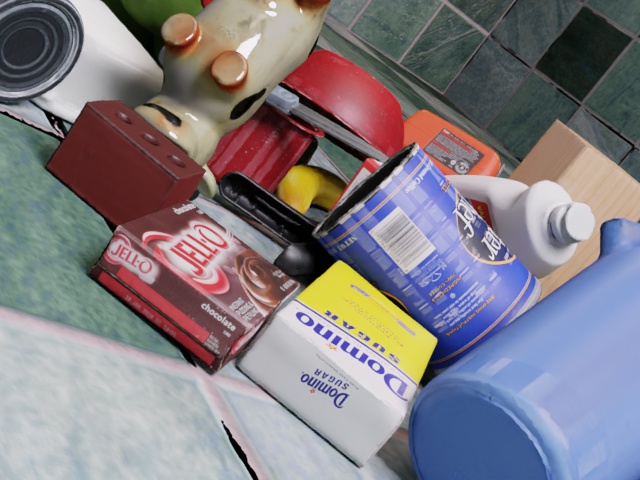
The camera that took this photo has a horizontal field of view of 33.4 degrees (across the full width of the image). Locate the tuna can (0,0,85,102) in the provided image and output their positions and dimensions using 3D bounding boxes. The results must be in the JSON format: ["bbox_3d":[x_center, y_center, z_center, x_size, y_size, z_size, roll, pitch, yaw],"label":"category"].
[{"bbox_3d":[-0.198,-0.133,0.696,0.034,0.086,0.086,48,17,31],"label":"tuna can"}]

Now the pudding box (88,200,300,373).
[{"bbox_3d":[-0.068,0.023,0.612,0.090,0.039,0.113,38,13,4],"label":"pudding box"}]

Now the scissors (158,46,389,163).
[{"bbox_3d":[-0.044,-0.109,0.827,0.202,0.016,0.096,39,33,22],"label":"scissors"}]

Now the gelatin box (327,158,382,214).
[{"bbox_3d":[0.047,-0.015,0.920,0.073,0.089,0.030,43,22,18],"label":"gelatin box"}]

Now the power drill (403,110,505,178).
[{"bbox_3d":[0.115,-0.051,1.109,0.185,0.057,0.187,34,-22,20],"label":"power drill"}]

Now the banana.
[{"bbox_3d":[-0.003,-0.043,0.998,0.070,0.037,0.197,42,14,20],"label":"banana"}]

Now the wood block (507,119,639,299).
[{"bbox_3d":[0.199,0.004,0.996,0.090,0.206,0.091,33,15,-19],"label":"wood block"}]

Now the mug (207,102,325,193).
[{"bbox_3d":[-0.063,-0.093,0.914,0.093,0.081,0.117,19,23,-53],"label":"mug"}]

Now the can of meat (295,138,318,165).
[{"bbox_3d":[-0.057,-0.107,1.031,0.084,0.057,0.102,44,14,19],"label":"can of meat"}]

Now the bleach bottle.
[{"bbox_3d":[0.139,-0.016,0.905,0.068,0.102,0.251,-2,-2,-26],"label":"bleach bottle"}]

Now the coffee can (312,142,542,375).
[{"bbox_3d":[0.078,0.014,0.780,0.140,0.103,0.102,48,13,-6],"label":"coffee can"}]

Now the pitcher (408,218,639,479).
[{"bbox_3d":[0.170,0.098,0.649,0.149,0.145,0.242,32,37,32],"label":"pitcher"}]

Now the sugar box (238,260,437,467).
[{"bbox_3d":[0.018,0.069,0.666,0.093,0.048,0.176,38,12,3],"label":"sugar box"}]

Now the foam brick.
[{"bbox_3d":[-0.121,-0.044,0.672,0.078,0.051,0.053,39,14,5],"label":"foam brick"}]

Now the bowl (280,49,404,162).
[{"bbox_3d":[0.022,-0.125,0.977,0.162,0.055,0.162,35,-2,1],"label":"bowl"}]

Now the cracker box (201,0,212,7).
[{"bbox_3d":[-0.128,-0.255,1.084,0.164,0.072,0.214,45,-21,28],"label":"cracker box"}]

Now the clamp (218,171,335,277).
[{"bbox_3d":[-0.006,0.001,0.846,0.171,0.039,0.120,24,26,-51],"label":"clamp"}]
